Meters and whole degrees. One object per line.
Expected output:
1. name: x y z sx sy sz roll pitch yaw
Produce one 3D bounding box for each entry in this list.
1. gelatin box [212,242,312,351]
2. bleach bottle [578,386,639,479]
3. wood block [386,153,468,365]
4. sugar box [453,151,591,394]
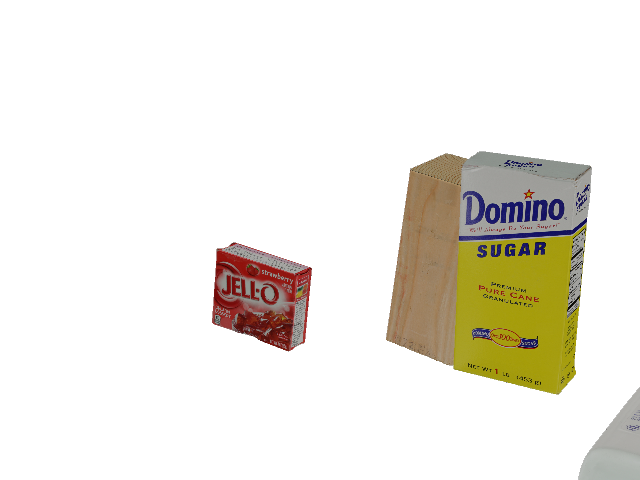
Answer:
1. gelatin box: -0.054 0.049 0.947 0.089 0.073 0.030 17 22 29
2. bleach bottle: 0.244 0.102 0.630 0.103 0.068 0.250 18 29 31
3. wood block: 0.144 0.020 1.186 0.090 0.206 0.090 20 26 29
4. sugar box: 0.154 0.024 0.830 0.093 0.176 0.048 10 24 29
